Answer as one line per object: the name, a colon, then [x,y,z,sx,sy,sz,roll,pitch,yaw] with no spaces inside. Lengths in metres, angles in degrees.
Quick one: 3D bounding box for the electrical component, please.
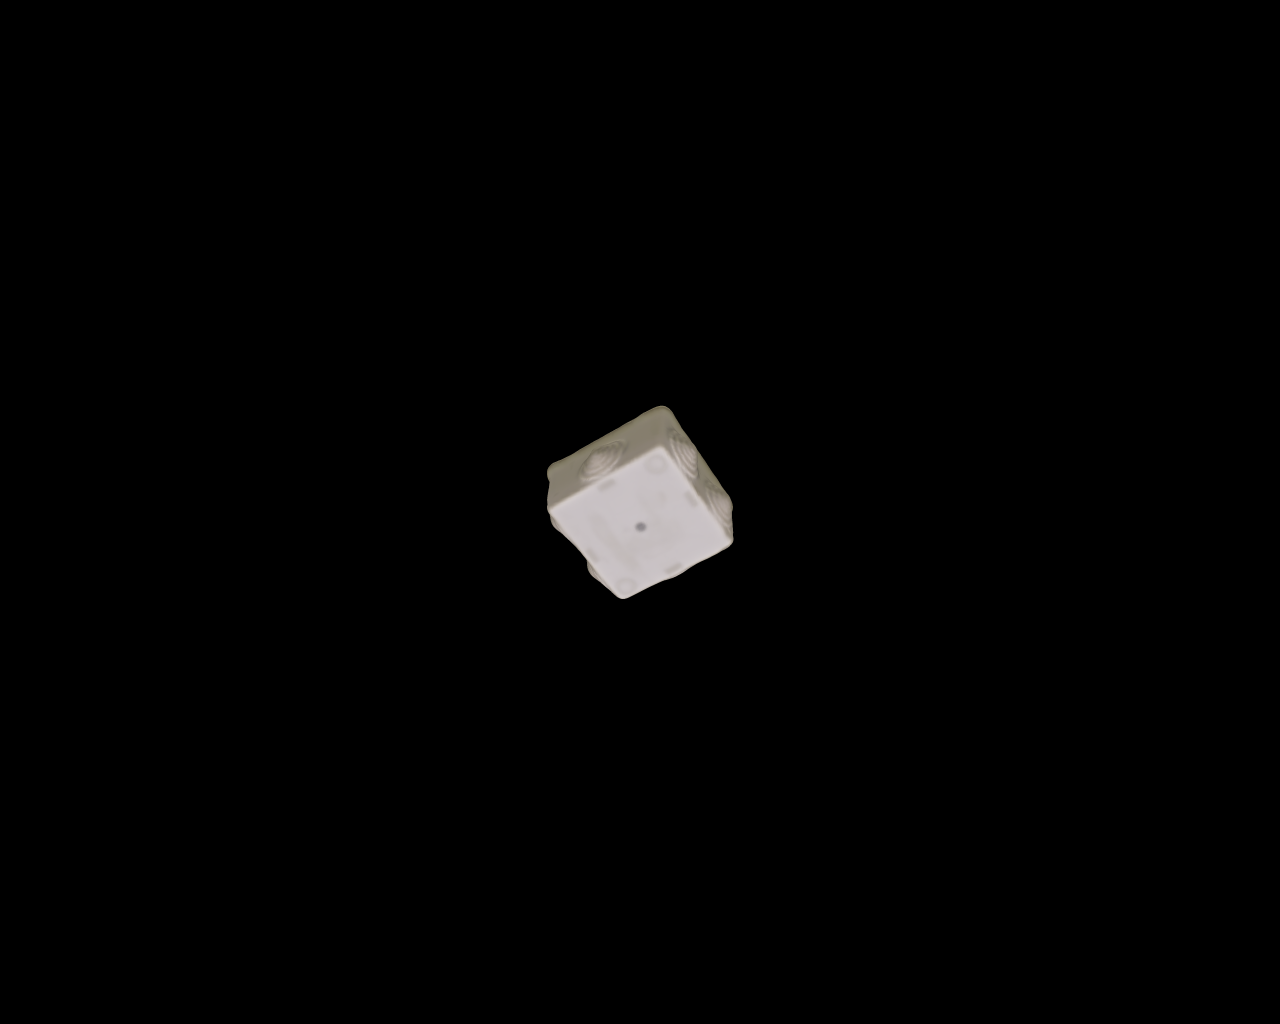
electrical component: [0.001,-0.003,0.650,0.099,0.099,0.048,-28,28,16]
